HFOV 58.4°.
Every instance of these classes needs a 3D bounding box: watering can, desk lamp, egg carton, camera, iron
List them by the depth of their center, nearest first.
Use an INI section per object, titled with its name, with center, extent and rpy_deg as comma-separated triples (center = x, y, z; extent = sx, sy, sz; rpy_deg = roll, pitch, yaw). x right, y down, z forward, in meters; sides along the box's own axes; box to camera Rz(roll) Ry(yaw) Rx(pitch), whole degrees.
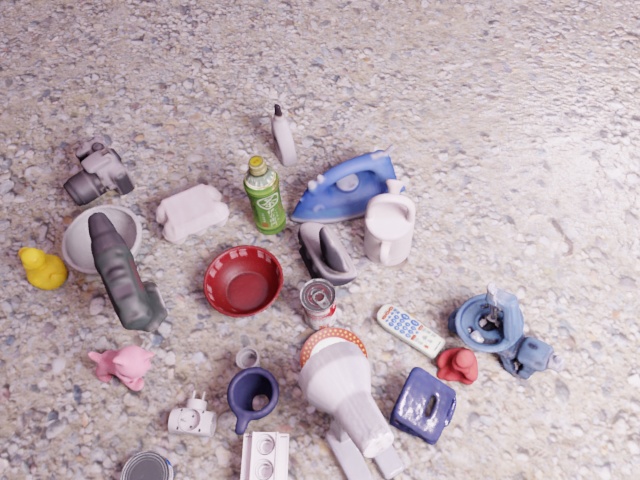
[desk lamp]
center = 0.059, 0.293, 0.946
extent = 0.118, 0.214, 0.203
rpy_deg = -27, 62, -12
[watering can]
center = 0.137, -0.042, 1.147
extent = 0.101, 0.194, 0.172
rpy_deg = -11, 60, -3
[iron]
center = 0.052, -0.121, 1.227
extent = 0.258, 0.141, 0.118
rpy_deg = -21, 61, -9
[egg carton]
center = -0.278, -0.057, 1.248
extent = 0.150, 0.069, 0.107
rpy_deg = -26, 62, -12
[camera]
center = -0.517, -0.153, 1.297
extent = 0.137, 0.101, 0.143
rpy_deg = -38, 65, -17

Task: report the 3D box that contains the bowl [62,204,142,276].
[bowl]
center = -0.450, 0.012, 1.214
extent = 0.167, 0.075, 0.167
rpy_deg = -1, 60, 2

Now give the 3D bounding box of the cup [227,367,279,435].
[cup]
center = -0.118, 0.296, 1.022
extent = 0.091, 0.095, 0.118
rpy_deg = 13, 62, 10

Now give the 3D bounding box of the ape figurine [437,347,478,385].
[ape figurine]
center = 0.257, 0.225, 1.046
extent = 0.076, 0.092, 0.077
rpy_deg = -36, 64, -16

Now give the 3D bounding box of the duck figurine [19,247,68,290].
[duck figurine]
center = -0.583, 0.052, 1.191
extent = 0.104, 0.086, 0.078
rpy_deg = 32, 67, 19

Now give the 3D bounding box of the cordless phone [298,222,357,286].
[cordless phone]
center = 0.010, 0.004, 1.132
extent = 0.094, 0.185, 0.147
rpy_deg = -26, 62, -12

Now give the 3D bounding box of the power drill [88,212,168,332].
[power drill]
center = -0.366, 0.082, 1.092
extent = 0.076, 0.208, 0.229
rpy_deg = -26, 62, -11

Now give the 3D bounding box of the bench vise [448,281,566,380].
[bench vise]
center = 0.339, 0.148, 1.012
extent = 0.207, 0.220, 0.121
rpy_deg = 14, 62, 11

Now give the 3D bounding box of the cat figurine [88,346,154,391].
[cat figurine]
center = -0.367, 0.228, 1.060
extent = 0.127, 0.118, 0.067
rpy_deg = 10, 61, 9

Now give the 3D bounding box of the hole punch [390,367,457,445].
[hole punch]
center = 0.186, 0.292, 1.012
extent = 0.101, 0.091, 0.109
rpy_deg = 22, 64, 15

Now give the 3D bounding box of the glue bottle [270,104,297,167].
[glue bottle]
center = -0.087, -0.244, 1.287
extent = 0.037, 0.173, 0.078
rpy_deg = -25, 62, -11
